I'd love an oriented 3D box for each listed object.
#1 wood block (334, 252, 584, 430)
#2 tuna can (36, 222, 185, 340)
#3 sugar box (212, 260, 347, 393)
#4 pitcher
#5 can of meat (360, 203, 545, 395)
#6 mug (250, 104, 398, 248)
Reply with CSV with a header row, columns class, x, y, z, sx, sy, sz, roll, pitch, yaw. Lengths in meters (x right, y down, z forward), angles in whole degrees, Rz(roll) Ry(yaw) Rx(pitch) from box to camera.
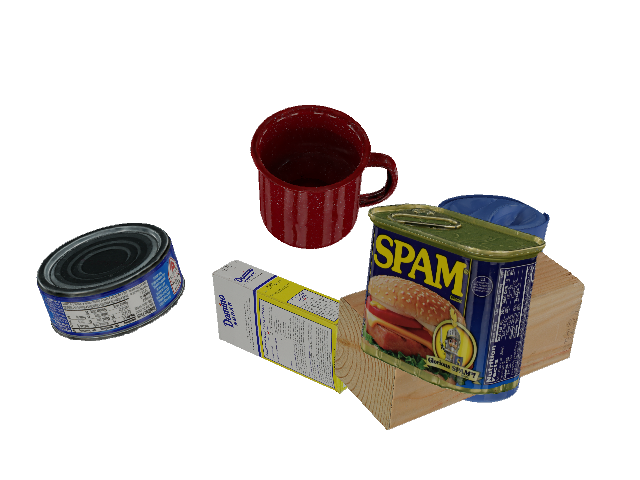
class,x,y,z,sx,sy,sz,roll,pitch,yaw
wood block,0.125,0.079,0.963,0.205,0.090,0.091,-16,37,-26
tuna can,-0.129,0.023,0.654,0.086,0.034,0.086,-11,28,6
sugar box,-0.037,0.091,1.159,0.176,0.093,0.048,22,39,35
pitcher,0.193,0.073,1.313,0.149,0.243,0.144,7,20,14
can of meat,0.070,0.032,0.601,0.057,0.084,0.102,-8,19,-41
mug,0.004,-0.048,0.855,0.117,0.093,0.081,-3,-38,-4
